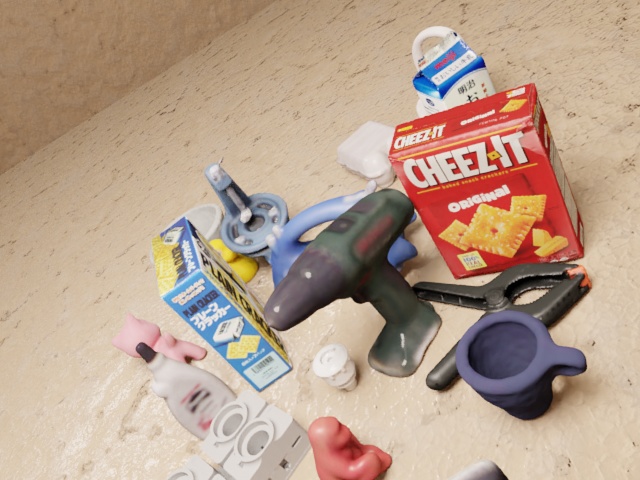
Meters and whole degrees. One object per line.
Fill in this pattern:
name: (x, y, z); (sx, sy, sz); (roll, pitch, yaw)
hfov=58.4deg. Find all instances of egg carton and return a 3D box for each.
egg carton: (0.099, -0.155, 1.020); (0.107, 0.070, 0.149); (-42, 34, -9)

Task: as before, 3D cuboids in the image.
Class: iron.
iron: (0.008, 0.003, 0.839); (0.257, 0.142, 0.118); (-20, 36, 23)

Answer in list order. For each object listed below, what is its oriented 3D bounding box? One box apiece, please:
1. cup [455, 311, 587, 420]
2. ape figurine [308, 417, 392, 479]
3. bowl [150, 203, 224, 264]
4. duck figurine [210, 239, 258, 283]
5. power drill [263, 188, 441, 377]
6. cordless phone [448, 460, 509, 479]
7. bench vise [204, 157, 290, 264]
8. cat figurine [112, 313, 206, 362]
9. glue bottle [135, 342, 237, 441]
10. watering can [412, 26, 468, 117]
cup: (0.201, 0.130, 0.550); (0.117, 0.095, 0.092); (-5, 44, 38)
ape figurine: (0.021, 0.220, 0.603); (0.076, 0.092, 0.077); (-34, 33, 2)
bowl: (-0.243, 0.011, 1.116); (0.167, 0.075, 0.167); (-23, 35, 18)
duck figurine: (-0.171, 0.035, 1.011); (0.104, 0.086, 0.077); (-6, 44, 38)
power drill: (0.055, 0.062, 0.662); (0.075, 0.209, 0.230); (5, 50, 45)
cordless phone: (0.101, 0.232, 0.429); (0.147, 0.185, 0.094); (-35, 33, 1)
bench vise: (-0.141, -0.045, 0.961); (0.206, 0.220, 0.122); (11, 55, 48)
cat figurine: (-0.263, 0.163, 0.906); (0.127, 0.118, 0.067); (-4, 45, 39)
glue bottle: (-0.182, 0.189, 0.749); (0.037, 0.174, 0.078); (15, 58, 50)
watering can: (0.212, -0.250, 0.922); (0.100, 0.195, 0.173); (-16, 38, 27)
